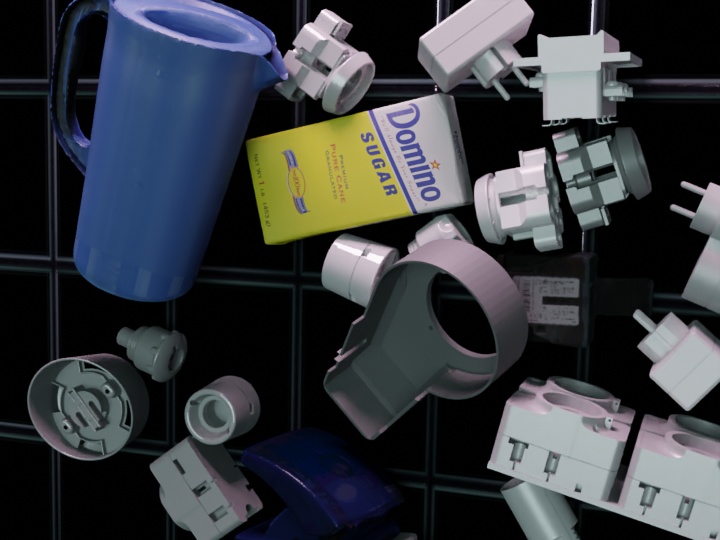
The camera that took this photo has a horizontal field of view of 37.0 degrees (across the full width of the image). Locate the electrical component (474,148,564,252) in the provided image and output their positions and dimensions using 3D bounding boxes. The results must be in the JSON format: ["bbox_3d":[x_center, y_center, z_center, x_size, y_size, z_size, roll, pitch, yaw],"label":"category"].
[{"bbox_3d":[0.125,-0.052,0.846,0.057,0.058,0.078,-10,77,21],"label":"electrical component"}]

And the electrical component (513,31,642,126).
[{"bbox_3d":[0.163,-0.139,0.791,0.079,0.121,0.063,0,98,18],"label":"electrical component"}]

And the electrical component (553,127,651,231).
[{"bbox_3d":[0.188,-0.076,0.823,0.057,0.058,0.078,-17,95,21],"label":"electrical component"}]

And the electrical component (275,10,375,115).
[{"bbox_3d":[-0.025,-0.165,0.886,0.057,0.058,0.078,39,106,14],"label":"electrical component"}]

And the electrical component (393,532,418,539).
[{"bbox_3d":[0.025,0.289,0.915,0.079,0.063,0.121,-1,95,19],"label":"electrical component"}]

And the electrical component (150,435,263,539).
[{"bbox_3d":[-0.141,0.196,0.967,0.056,0.050,0.089,-37,84,18],"label":"electrical component"}]

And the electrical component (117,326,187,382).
[{"bbox_3d":[-0.191,0.070,0.975,0.062,0.048,0.048,21,102,22],"label":"electrical component"}]

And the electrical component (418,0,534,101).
[{"bbox_3d":[0.100,-0.167,0.835,0.083,0.047,0.075,-36,83,-3],"label":"electrical component"}]

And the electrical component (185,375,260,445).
[{"bbox_3d":[-0.123,0.125,0.955,0.055,0.047,0.055,2,96,18],"label":"electrical component"}]

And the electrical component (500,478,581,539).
[{"bbox_3d":[0.153,0.204,0.873,0.043,0.043,0.081,-31,86,19],"label":"electrical component"}]

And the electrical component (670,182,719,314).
[{"bbox_3d":[0.270,-0.042,0.802,0.074,0.052,0.138,25,103,15],"label":"electrical component"}]

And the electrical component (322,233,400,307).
[{"bbox_3d":[0.000,0.000,0.897,0.047,0.055,0.055,21,102,19],"label":"electrical component"}]

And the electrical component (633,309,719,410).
[{"bbox_3d":[0.238,0.058,0.816,0.077,0.066,0.047,44,107,10],"label":"electrical component"}]

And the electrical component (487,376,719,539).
[{"bbox_3d":[0.203,0.138,0.816,0.186,0.105,0.060,17,101,16],"label":"electrical component"}]

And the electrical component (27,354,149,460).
[{"bbox_3d":[-0.247,0.124,0.988,0.099,0.064,0.099,2,96,18],"label":"electrical component"}]

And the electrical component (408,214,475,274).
[{"bbox_3d":[0.059,-0.015,0.881,0.062,0.043,0.043,-36,84,19],"label":"electrical component"}]
